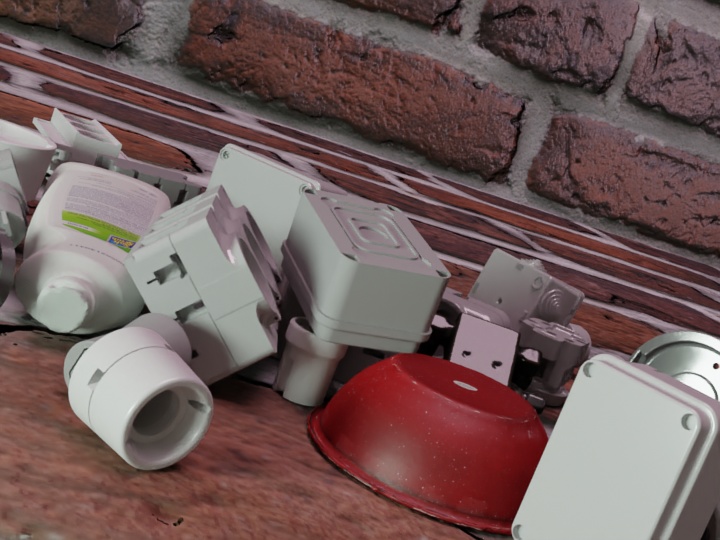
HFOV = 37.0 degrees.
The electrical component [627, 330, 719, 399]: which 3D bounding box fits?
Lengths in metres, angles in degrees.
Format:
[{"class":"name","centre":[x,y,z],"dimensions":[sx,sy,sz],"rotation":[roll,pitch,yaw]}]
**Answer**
[{"class":"electrical component","centre":[0.261,0.104,0.838],"dimensions":[0.108,0.108,0.060],"rotation":[27,7,35]}]

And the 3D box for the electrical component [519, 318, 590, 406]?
[{"class":"electrical component","centre":[0.155,0.077,0.901],"dimensions":[0.058,0.057,0.078],"rotation":[24,11,21]}]

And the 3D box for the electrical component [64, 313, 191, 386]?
[{"class":"electrical component","centre":[-0.126,0.049,0.573],"dimensions":[0.044,0.044,0.065],"rotation":[23,16,19]}]

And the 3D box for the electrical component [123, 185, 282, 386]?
[{"class":"electrical component","centre":[-0.092,0.004,0.687],"dimensions":[0.089,0.062,0.150],"rotation":[64,2,-13]}]

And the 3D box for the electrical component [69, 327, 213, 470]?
[{"class":"electrical component","centre":[-0.103,0.062,0.513],"dimensions":[0.055,0.055,0.047],"rotation":[9,19,-46]}]

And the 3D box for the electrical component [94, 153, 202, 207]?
[{"class":"electrical component","centre":[-0.200,-0.065,0.982],"dimensions":[0.089,0.055,0.050],"rotation":[12,13,-37]}]

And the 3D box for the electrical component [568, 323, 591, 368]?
[{"class":"electrical component","centre":[0.188,0.070,1.036],"dimensions":[0.055,0.045,0.045],"rotation":[14,12,-30]}]

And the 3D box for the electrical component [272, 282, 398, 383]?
[{"class":"electrical component","centre":[-0.009,0.033,0.815],"dimensions":[0.089,0.061,0.150],"rotation":[20,10,1]}]

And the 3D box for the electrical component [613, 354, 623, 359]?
[{"class":"electrical component","centre":[0.227,0.101,0.951],"dimensions":[0.055,0.048,0.066],"rotation":[20,7,-46]}]

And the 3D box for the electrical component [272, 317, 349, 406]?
[{"class":"electrical component","centre":[-0.032,0.058,0.683],"dimensions":[0.040,0.046,0.040],"rotation":[19,10,-4]}]

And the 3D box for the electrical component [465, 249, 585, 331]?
[{"class":"electrical component","centre":[0.141,0.036,0.979],"dimensions":[0.048,0.099,0.100],"rotation":[28,3,-37]}]

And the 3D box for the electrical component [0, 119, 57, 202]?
[{"class":"electrical component","centre":[-0.313,-0.090,0.888],"dimensions":[0.108,0.060,0.108],"rotation":[19,10,-4]}]

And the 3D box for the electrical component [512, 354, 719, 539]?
[{"class":"electrical component","centre":[0.138,0.108,0.555],"dimensions":[0.078,0.113,0.057],"rotation":[29,11,41]}]

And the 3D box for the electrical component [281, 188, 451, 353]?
[{"class":"electrical component","centre":[0.000,0.000,0.695],"dimensions":[0.078,0.057,0.113],"rotation":[10,24,-23]}]

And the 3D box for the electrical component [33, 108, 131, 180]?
[{"class":"electrical component","centre":[-0.280,-0.114,1.068],"dimensions":[0.079,0.063,0.121],"rotation":[14,12,-29]}]

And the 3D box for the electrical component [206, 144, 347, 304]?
[{"class":"electrical component","centre":[-0.082,-0.038,0.921],"dimensions":[0.109,0.108,0.056],"rotation":[26,9,30]}]

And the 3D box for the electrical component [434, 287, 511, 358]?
[{"class":"electrical component","centre":[0.073,0.048,0.913],"dimensions":[0.095,0.053,0.059],"rotation":[23,11,20]}]
